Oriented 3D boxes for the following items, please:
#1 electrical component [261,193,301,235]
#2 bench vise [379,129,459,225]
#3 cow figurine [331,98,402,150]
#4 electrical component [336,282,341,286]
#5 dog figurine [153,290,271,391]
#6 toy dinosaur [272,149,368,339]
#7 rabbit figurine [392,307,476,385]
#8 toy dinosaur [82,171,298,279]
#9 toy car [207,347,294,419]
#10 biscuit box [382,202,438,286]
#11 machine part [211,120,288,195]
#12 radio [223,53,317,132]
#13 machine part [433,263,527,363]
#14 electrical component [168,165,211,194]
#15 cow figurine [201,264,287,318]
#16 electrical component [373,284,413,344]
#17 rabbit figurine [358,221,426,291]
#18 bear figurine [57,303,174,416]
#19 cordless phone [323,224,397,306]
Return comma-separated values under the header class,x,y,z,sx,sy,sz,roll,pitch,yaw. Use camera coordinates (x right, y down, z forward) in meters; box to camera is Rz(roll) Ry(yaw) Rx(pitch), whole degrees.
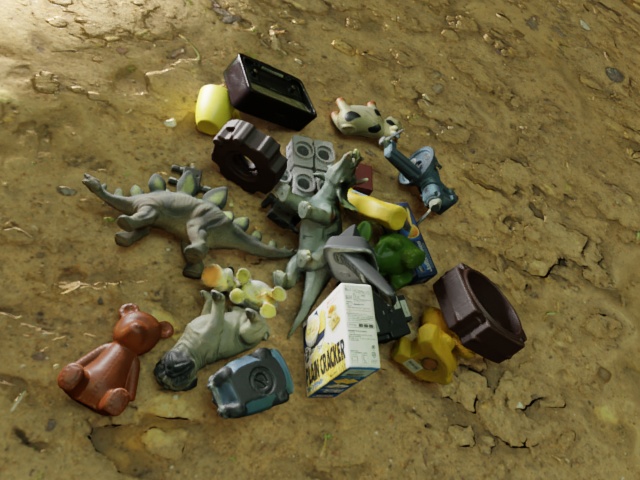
class,x,y,z,sx,sy,sz,roll,pitch,yaw
electrical component,-0.086,-0.060,1.212,0.102,0.045,0.078,32,46,-18
bench vise,0.242,-0.172,1.373,0.240,0.129,0.224,35,44,-23
cow figurine,0.136,-0.306,1.438,0.195,0.085,0.127,2,56,-26
electrical component,0.063,0.147,1.167,0.075,0.047,0.119,21,56,-11
dog figurine,-0.195,0.208,1.002,0.172,0.121,0.190,28,73,-11
toy dinosaur,0.001,0.003,1.163,0.192,0.131,0.404,4,95,-45
rabbit figurine,0.260,0.220,1.177,0.162,0.122,0.173,34,36,-6
toy dinosaur,-0.247,-0.031,1.101,0.471,0.105,0.198,27,50,-21
toy car,-0.135,0.270,0.975,0.161,0.103,0.109,-16,71,-41
biscuit box,0.212,0.009,1.305,0.063,0.059,0.203,-8,66,-27
machine part,-0.158,-0.176,1.184,0.179,0.179,0.056,32,58,-4
radio,-0.120,-0.357,1.311,0.229,0.073,0.131,9,54,-50
machine part,0.363,0.161,1.213,0.201,0.087,0.201,28,33,-29
electrical component,-0.286,-0.133,1.190,0.094,0.021,0.063,14,57,-15
cow figurine,-0.155,0.097,1.071,0.167,0.098,0.068,27,77,-6
electrical component,0.130,0.159,1.131,0.134,0.058,0.115,-5,70,-35
rabbit figurine,0.127,0.033,1.213,0.170,0.121,0.159,-11,58,-34
bear figurine,-0.337,0.195,0.917,0.120,0.132,0.196,34,60,-5
cordless phone,0.094,0.073,1.057,0.089,0.146,0.184,-36,57,-12
